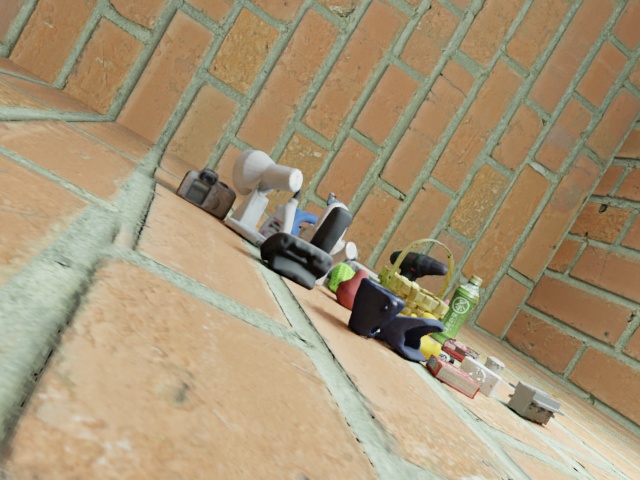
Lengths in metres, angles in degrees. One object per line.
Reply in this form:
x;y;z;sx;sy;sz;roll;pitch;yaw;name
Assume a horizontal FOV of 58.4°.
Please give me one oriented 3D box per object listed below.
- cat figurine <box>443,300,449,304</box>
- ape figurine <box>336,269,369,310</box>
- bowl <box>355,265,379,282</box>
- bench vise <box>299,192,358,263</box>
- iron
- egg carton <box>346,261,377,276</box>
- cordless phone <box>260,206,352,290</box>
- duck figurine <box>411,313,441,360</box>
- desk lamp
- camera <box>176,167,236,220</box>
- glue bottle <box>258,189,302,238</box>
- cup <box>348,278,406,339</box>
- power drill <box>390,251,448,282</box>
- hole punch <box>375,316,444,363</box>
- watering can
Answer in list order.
0.355;0.229;1.787;0.128;0.118;0.067;29;3;-38;cat figurine
0.079;0.108;1.272;0.077;0.092;0.076;32;3;20;ape figurine
0.159;0.144;1.651;0.167;0.075;0.167;31;3;-1;bowl
0.033;-0.022;1.771;0.208;0.219;0.121;30;3;-13;bench vise
-0.017;0.002;1.623;0.259;0.141;0.118;30;3;-14;iron
0.117;0.113;1.819;0.108;0.069;0.149;28;4;-41;egg carton
-0.025;-0.005;1.204;0.148;0.185;0.094;29;3;-30;cordless phone
0.219;0.198;1.213;0.104;0.086;0.078;33;4;41;duck figurine
-0.147;-0.108;1.451;0.202;0.213;0.118;33;3;33;desk lamp
-0.297;-0.136;1.527;0.143;0.101;0.136;30;3;-17;camera
-0.096;-0.056;1.487;0.078;0.173;0.037;32;3;19;glue bottle
0.096;0.131;1.018;0.092;0.095;0.117;30;3;-14;cup
0.295;0.135;1.886;0.076;0.208;0.228;28;4;-41;power drill
0.170;0.173;1.100;0.100;0.091;0.109;33;3;34;hole punch
0.014;0.005;1.341;0.172;0.194;0.101;32;3;22;watering can
